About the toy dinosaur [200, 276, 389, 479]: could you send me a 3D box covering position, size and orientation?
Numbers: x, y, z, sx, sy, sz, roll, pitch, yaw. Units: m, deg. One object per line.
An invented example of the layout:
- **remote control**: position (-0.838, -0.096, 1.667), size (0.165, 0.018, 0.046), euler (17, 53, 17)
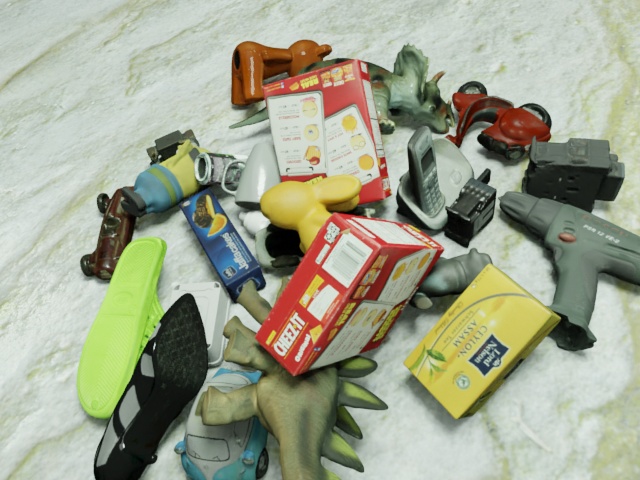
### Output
- **toy dinosaur**: position (-0.025, 0.172, 0.615), size (0.198, 0.105, 0.472), euler (19, 25, -10)

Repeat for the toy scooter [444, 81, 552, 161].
- **toy scooter**: position (0.287, -0.188, 0.909), size (0.184, 0.075, 0.135), euler (34, 70, 24)

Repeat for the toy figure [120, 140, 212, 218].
- **toy figure**: position (-0.257, -0.100, 0.940), size (0.180, 0.089, 0.082), euler (-45, 14, -35)

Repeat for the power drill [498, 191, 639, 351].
- **power drill**: position (0.329, 0.039, 0.748), size (0.232, 0.085, 0.207), euler (23, 55, 24)

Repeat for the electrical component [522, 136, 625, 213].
- **electrical component**: position (0.376, -0.095, 0.804), size (0.134, 0.114, 0.058), euler (7, 59, 18)

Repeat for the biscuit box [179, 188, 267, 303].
- **biscuit box**: position (-0.158, 0.006, 0.869), size (0.063, 0.059, 0.203), euler (-30, 55, -11)

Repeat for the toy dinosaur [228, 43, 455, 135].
- **toy dinosaur**: position (0.041, -0.262, 0.960), size (0.405, 0.131, 0.192), euler (10, 69, 12)

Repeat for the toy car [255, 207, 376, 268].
- **toy car**: position (-0.002, -0.003, 0.839), size (0.202, 0.056, 0.073), euler (-10, 82, 2)

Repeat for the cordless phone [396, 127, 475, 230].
- **cordless phone**: position (0.171, -0.119, 0.818), size (0.089, 0.184, 0.146), euler (25, 63, 30)

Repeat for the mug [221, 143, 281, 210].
- **mug**: position (-0.106, -0.107, 0.901), size (0.110, 0.081, 0.107), euler (11, 81, -3)

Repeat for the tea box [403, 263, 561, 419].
- **tea box**: position (0.198, 0.125, 0.664), size (0.098, 0.068, 0.169), euler (43, 102, 34)

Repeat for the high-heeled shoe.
- **high-heeled shoe**: position (-0.228, 0.198, 0.714), size (0.145, 0.086, 0.249), euler (-23, 46, 42)

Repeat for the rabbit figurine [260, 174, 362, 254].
- **rabbit figurine**: position (-0.002, -0.023, 0.753), size (0.173, 0.122, 0.162), euler (42, 84, 8)

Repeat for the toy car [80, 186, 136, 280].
- **toy car**: position (-0.355, -0.022, 0.933), size (0.089, 0.053, 0.202), euler (-9, 54, 8)

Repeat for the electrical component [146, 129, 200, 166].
- **electrical component**: position (-0.276, -0.167, 1.006), size (0.102, 0.078, 0.045), euler (-22, 65, -8)

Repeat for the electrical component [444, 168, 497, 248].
- **electrical component**: position (0.242, -0.055, 0.828), size (0.048, 0.074, 0.119), euler (34, 64, 30)

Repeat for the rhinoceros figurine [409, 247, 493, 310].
- **rhinoceros figurine**: position (0.145, 0.059, 0.749), size (0.190, 0.112, 0.073), euler (-12, 82, 20)

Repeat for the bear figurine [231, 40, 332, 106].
- **bear figurine**: position (-0.077, -0.338, 1.084), size (0.196, 0.131, 0.120), euler (-6, 10, -29)

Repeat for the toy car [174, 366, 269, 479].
- **toy car**: position (-0.117, 0.228, 0.676), size (0.109, 0.102, 0.162), euler (5, 58, 13)
